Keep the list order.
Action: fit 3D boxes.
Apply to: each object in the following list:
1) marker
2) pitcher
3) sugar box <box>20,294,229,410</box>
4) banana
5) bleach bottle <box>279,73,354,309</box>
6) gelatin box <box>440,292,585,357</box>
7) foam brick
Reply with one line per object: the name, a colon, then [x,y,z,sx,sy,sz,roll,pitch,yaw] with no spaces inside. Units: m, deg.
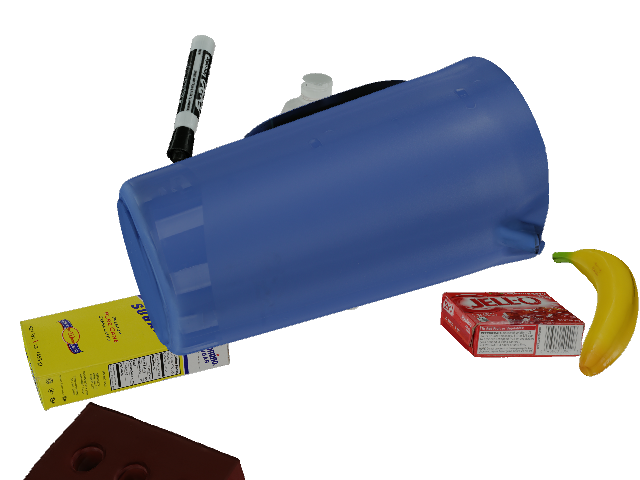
marker: [-0.099,-0.108,0.822,0.020,0.121,0.020,5,-33,3]
pitcher: [0.003,-0.024,0.655,0.242,0.145,0.149,-18,-1,-15]
sugar box: [-0.182,0.095,0.994,0.176,0.048,0.093,-15,36,-17]
banana: [0.268,0.059,1.011,0.070,0.037,0.197,-28,24,19]
bleach bottle: [0.001,-0.050,1.109,0.102,0.251,0.068,4,29,2]
gelatin box: [0.144,0.062,0.813,0.089,0.030,0.073,1,15,-13]
foam brick: [-0.074,0.112,0.440,0.078,0.051,0.053,15,43,22]
